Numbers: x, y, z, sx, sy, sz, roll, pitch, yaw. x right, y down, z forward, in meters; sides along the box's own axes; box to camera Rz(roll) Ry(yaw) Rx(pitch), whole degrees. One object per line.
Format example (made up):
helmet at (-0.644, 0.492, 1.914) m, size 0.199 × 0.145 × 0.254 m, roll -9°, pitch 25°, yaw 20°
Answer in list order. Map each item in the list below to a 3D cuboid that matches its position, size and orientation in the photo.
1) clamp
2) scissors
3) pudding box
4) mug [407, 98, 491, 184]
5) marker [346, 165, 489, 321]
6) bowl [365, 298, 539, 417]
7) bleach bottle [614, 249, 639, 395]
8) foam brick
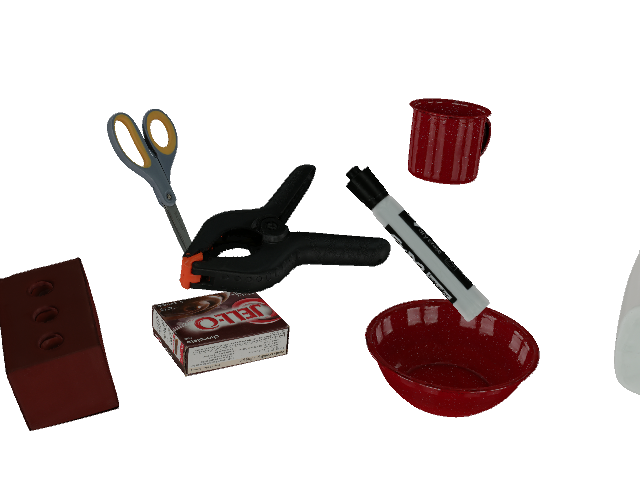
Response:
clamp at (-0.041, -0.008, 0.866) m, size 0.171 × 0.039 × 0.120 m, roll -12°, pitch 42°, yaw -26°
scissors at (-0.166, -0.064, 1.205) m, size 0.016 × 0.201 × 0.096 m, roll -19°, pitch 20°, yaw 44°
pudding box at (-0.100, 0.089, 1.058) m, size 0.113 × 0.039 × 0.090 m, roll -12°, pitch 28°, yaw -26°
mug at (0.153, -0.115, 1.233) m, size 0.117 × 0.081 × 0.093 m, roll -12°, pitch 26°, yaw -41°
marker at (0.059, 0.000, 0.672) m, size 0.020 × 0.121 × 0.020 m, roll -41°, pitch -5°, yaw -4°
bowl at (0.121, 0.117, 1.002) m, size 0.162 × 0.055 × 0.162 m, roll 2°, pitch 27°, yaw -1°
bleach bottle at (0.267, 0.036, 0.742) m, size 0.103 × 0.068 × 0.250 m, roll 10°, pitch 20°, yaw 19°
foam brick at (-0.151, 0.059, 0.607) m, size 0.053 × 0.051 × 0.078 m, roll -15°, pitch 43°, yaw -11°
